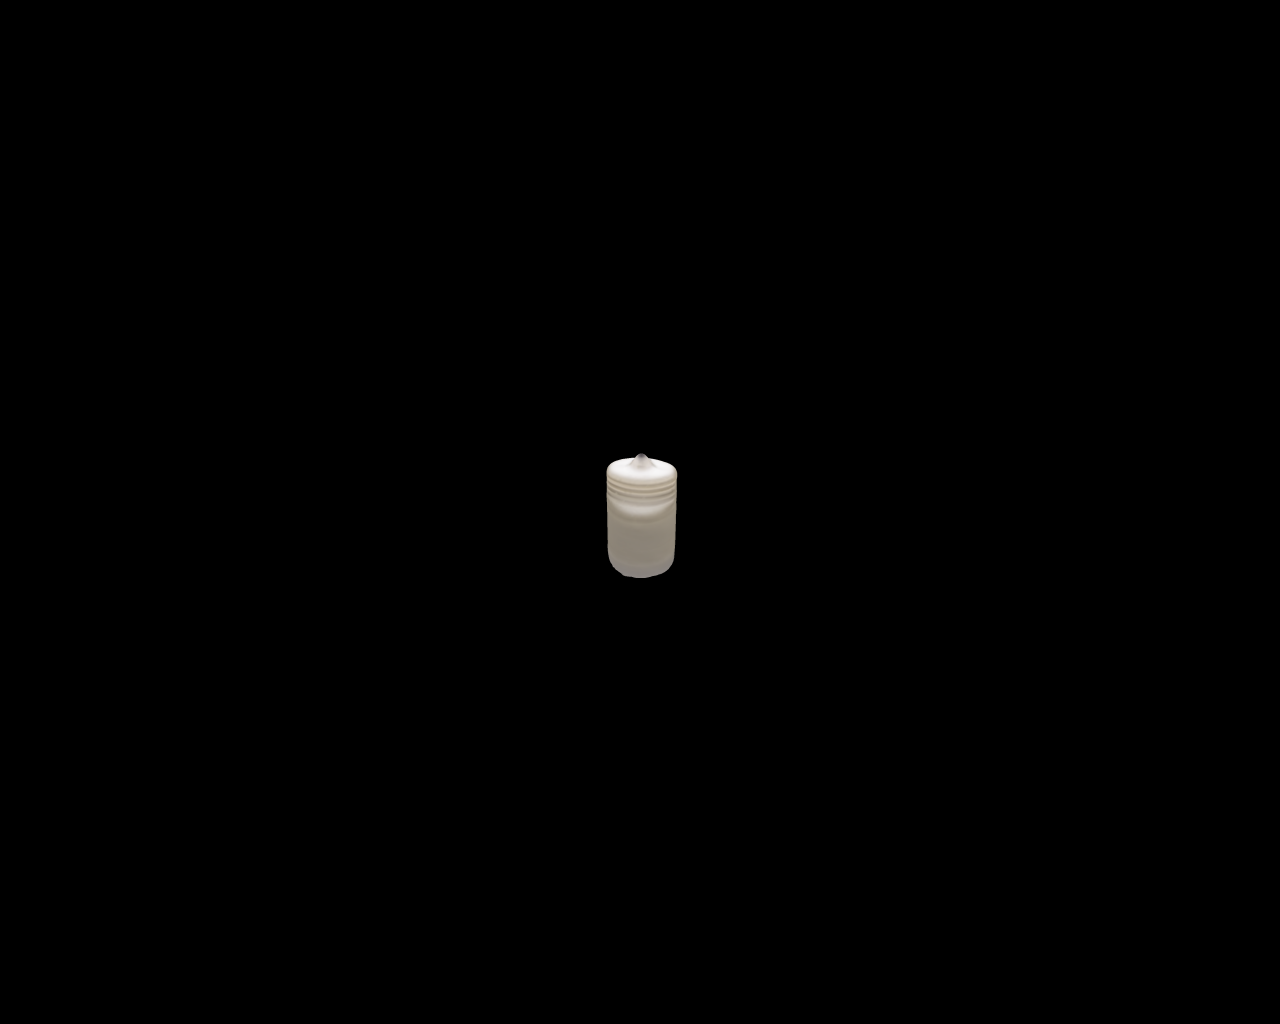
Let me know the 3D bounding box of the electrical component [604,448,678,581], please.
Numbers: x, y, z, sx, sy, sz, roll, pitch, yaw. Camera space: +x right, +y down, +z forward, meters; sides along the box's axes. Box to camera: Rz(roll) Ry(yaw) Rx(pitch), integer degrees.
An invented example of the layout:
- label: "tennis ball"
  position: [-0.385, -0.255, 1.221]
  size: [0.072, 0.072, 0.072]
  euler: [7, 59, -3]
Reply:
- label: "electrical component"
  position: [0.001, -0.003, 0.650]
  size: [0.043, 0.080, 0.043]
  euler: [0, 37, 0]
